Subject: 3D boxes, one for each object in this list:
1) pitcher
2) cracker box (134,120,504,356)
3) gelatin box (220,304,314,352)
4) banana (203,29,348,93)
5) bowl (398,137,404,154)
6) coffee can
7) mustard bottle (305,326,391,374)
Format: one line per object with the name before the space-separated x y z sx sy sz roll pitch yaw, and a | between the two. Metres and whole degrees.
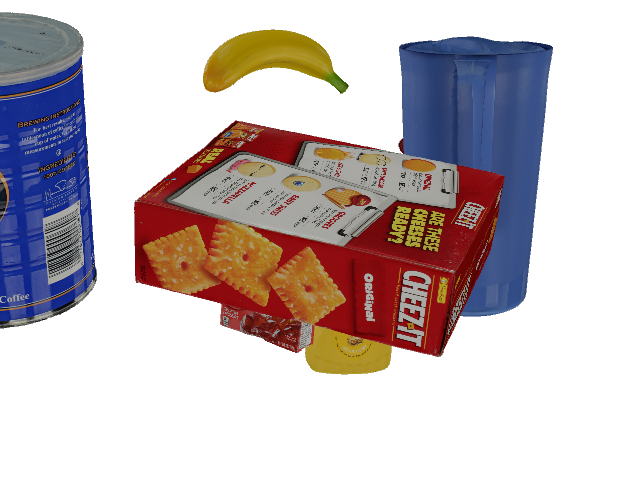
pitcher | 0.134 -0.057 0.953 0.148 0.243 0.145 -12 19 -35
cracker box | 0.003 -0.008 0.736 0.214 0.072 0.164 13 29 15
gelatin box | -0.046 0.050 0.946 0.089 0.073 0.030 17 23 29
banana | -0.049 -0.177 1.049 0.197 0.070 0.037 -10 -35 -46
bowl | 0.170 -0.081 1.276 0.162 0.055 0.162 5 22 -2
coffee can | -0.174 -0.039 0.568 0.103 0.140 0.103 2 28 -1
mustard bottle | 0.036 0.052 1.192 0.096 0.192 0.058 0 15 -12
